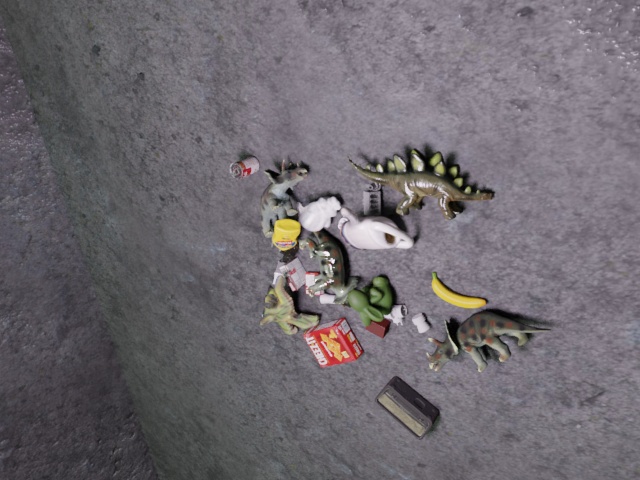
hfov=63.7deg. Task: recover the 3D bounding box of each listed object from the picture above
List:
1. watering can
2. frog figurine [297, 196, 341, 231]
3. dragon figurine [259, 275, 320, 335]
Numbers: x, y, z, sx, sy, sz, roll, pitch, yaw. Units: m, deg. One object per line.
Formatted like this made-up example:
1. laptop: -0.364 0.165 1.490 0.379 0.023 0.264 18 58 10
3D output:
1. watering can: 0.150 -0.037 1.688 0.223 0.345 0.105 -5 67 53
2. frog figurine: 0.006 -0.094 1.863 0.159 0.125 0.135 -4 143 29
3. dragon figurine: -0.115 0.287 2.120 0.242 0.125 0.401 19 143 -9
